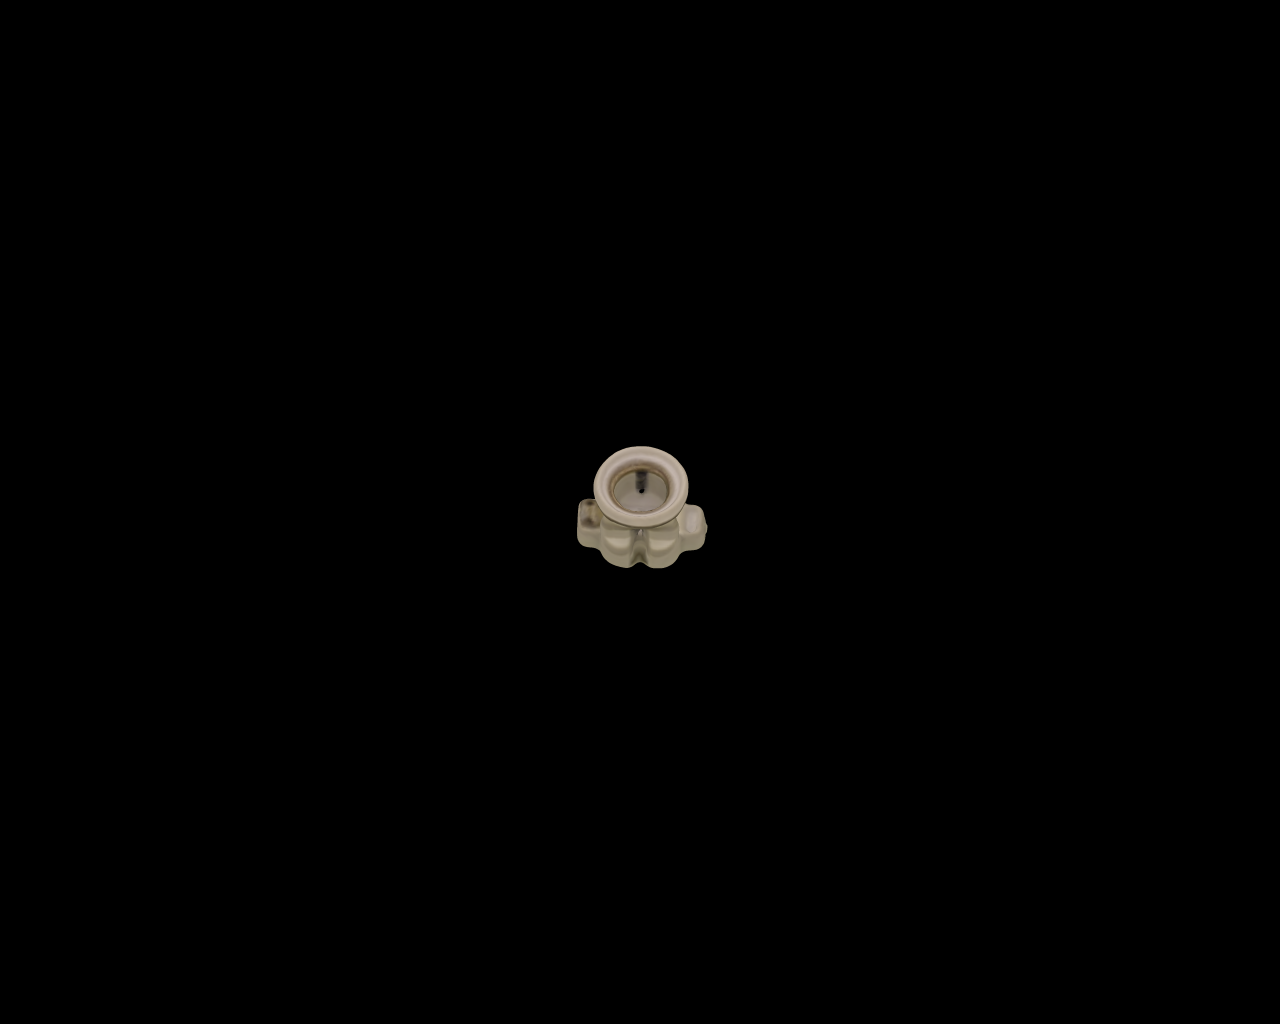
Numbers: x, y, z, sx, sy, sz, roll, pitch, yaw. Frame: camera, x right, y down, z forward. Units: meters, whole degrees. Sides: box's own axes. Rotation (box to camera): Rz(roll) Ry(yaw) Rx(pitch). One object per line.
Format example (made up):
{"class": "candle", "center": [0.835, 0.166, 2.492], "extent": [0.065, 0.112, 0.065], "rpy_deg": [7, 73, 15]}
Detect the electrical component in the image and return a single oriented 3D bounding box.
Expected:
{"class": "electrical component", "center": [0.001, -0.003, 0.650], "extent": [0.078, 0.058, 0.056], "rpy_deg": [3, -34, 2]}
